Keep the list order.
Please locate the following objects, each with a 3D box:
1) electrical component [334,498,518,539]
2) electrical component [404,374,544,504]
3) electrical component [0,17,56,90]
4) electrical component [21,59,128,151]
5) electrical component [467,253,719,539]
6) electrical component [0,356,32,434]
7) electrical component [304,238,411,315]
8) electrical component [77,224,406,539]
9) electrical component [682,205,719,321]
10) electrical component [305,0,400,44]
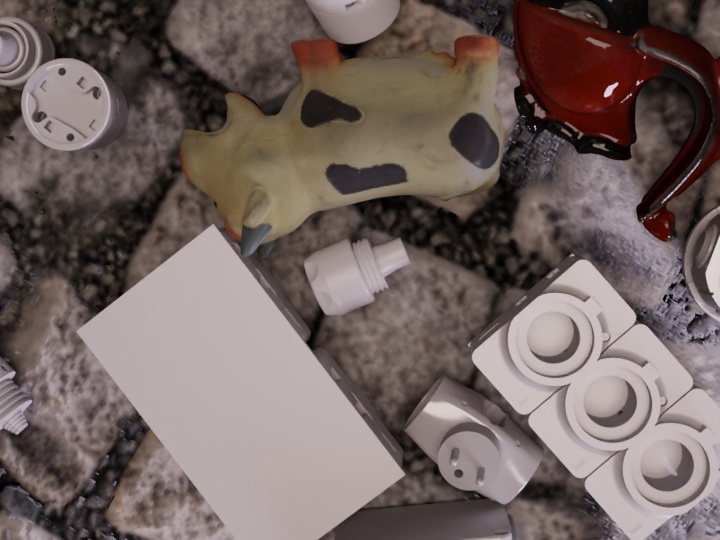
[{"bbox_3d":[0.041,0.182,0.657,0.113,0.078,0.057,-6,96,5],"label":"electrical component"},{"bbox_3d":[0.067,0.108,0.650,0.077,0.079,0.043,37,105,1],"label":"electrical component"},{"bbox_3d":[-0.217,-0.135,0.663,0.043,0.062,0.043,0,94,4],"label":"electrical component"},{"bbox_3d":[-0.175,-0.101,0.670,0.055,0.047,0.055,0,94,4],"label":"electrical component"},{"bbox_3d":[0.148,0.075,0.650,0.089,0.062,0.150,-42,90,6],"label":"electrical component"},{"bbox_3d":[-0.244,0.073,0.688,0.043,0.043,0.081,-44,90,5],"label":"electrical component"},{"bbox_3d":[0.000,0.000,0.666,0.062,0.043,0.043,-23,92,4],"label":"electrical component"},{"bbox_3d":[-0.069,0.077,0.667,0.105,0.060,0.186,-37,90,5],"label":"electrical component"},{"bbox_3d":[0.238,-0.003,0.644,0.080,0.051,0.080,0,94,4],"label":"electrical component"},{"bbox_3d":[-0.007,-0.169,0.643,0.055,0.047,0.055,-12,54,17],"label":"electrical component"}]
